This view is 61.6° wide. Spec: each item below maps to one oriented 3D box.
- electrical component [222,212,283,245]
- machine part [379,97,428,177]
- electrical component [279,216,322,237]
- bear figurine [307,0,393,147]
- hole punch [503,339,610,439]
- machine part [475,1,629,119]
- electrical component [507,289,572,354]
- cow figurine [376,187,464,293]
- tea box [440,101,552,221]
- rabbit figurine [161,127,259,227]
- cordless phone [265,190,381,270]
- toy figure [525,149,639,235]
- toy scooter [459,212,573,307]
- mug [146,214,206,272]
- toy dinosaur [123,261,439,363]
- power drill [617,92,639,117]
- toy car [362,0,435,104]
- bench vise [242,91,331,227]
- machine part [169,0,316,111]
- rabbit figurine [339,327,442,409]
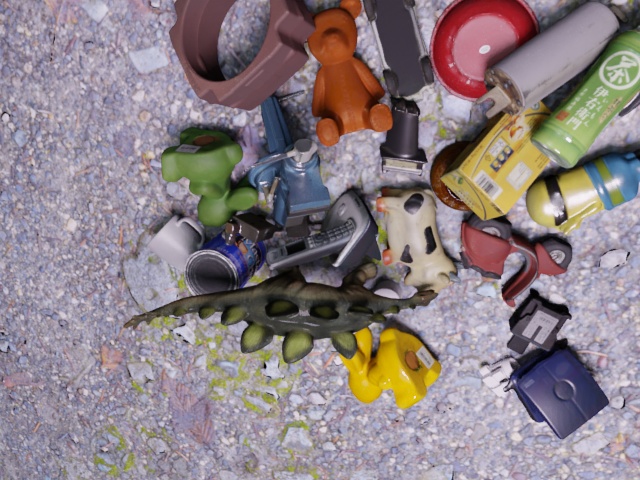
[{"bbox_3d":[-0.122,-0.018,0.934,0.078,0.102,0.045,27,113,17],"label":"electrical component"},{"bbox_3d":[0.132,-0.159,0.849,0.084,0.039,0.138,11,138,18],"label":"machine part"},{"bbox_3d":[-0.040,-0.037,0.965,0.094,0.021,0.063,-1,109,16],"label":"electrical component"},{"bbox_3d":[0.033,-0.257,0.812,0.120,0.132,0.195,-12,112,5],"label":"bear figurine"},{"bbox_3d":[0.396,0.250,0.894,0.142,0.092,0.115,-35,100,-3],"label":"hole punch"},{"bbox_3d":[0.314,-0.246,0.730,0.243,0.079,0.079,-36,98,-3],"label":"machine part"},{"bbox_3d":[0.360,0.150,0.913,0.075,0.048,0.119,30,112,4],"label":"electrical component"},{"bbox_3d":[0.168,0.008,0.895,0.127,0.085,0.194,-3,108,23],"label":"cow figurine"},{"bbox_3d":[0.270,-0.122,0.782,0.098,0.068,0.169,45,77,-4],"label":"tea box"},{"bbox_3d":[-0.178,-0.101,0.948,0.159,0.121,0.170,2,128,7],"label":"rabbit figurine"},{"bbox_3d":[-0.002,-0.003,0.882,0.184,0.147,0.088,-16,120,-3],"label":"cordless phone"},{"bbox_3d":[0.400,-0.078,0.802,0.180,0.082,0.089,-31,88,27],"label":"toy figure"},{"bbox_3d":[0.301,0.036,0.873,0.184,0.075,0.135,22,113,1],"label":"toy scooter"},{"bbox_3d":[-0.251,0.007,1.010,0.109,0.081,0.107,-38,107,27],"label":"mug"},{"bbox_3d":[-0.048,0.102,0.835,0.472,0.199,0.104,-2,109,0],"label":"toy dinosaur"},{"bbox_3d":[0.532,-0.239,0.715,0.207,0.086,0.231,27,111,12],"label":"power drill"},{"bbox_3d":[0.118,-0.304,0.809,0.074,0.056,0.201,-15,106,13],"label":"toy car"},{"bbox_3d":[-0.058,-0.134,0.841,0.129,0.223,0.240,-15,70,-3],"label":"bench vise"},{"bbox_3d":[-0.119,-0.315,0.814,0.201,0.087,0.201,-34,74,27],"label":"machine part"},{"bbox_3d":[0.106,0.241,0.981,0.162,0.122,0.173,44,133,0],"label":"rabbit figurine"}]
